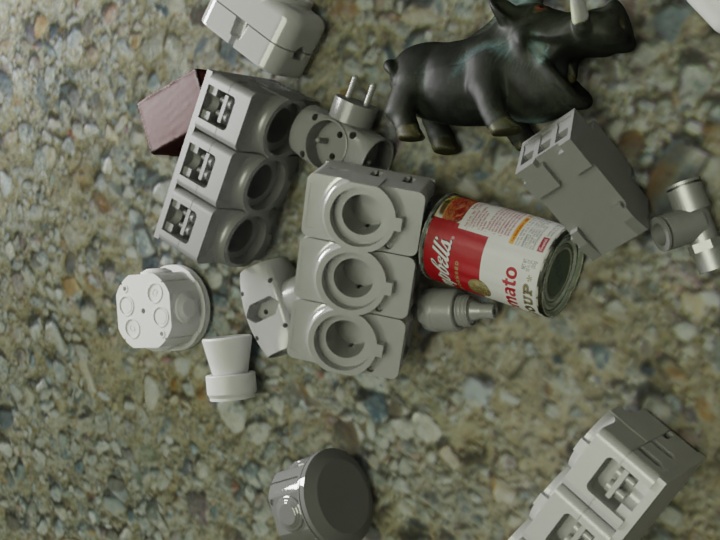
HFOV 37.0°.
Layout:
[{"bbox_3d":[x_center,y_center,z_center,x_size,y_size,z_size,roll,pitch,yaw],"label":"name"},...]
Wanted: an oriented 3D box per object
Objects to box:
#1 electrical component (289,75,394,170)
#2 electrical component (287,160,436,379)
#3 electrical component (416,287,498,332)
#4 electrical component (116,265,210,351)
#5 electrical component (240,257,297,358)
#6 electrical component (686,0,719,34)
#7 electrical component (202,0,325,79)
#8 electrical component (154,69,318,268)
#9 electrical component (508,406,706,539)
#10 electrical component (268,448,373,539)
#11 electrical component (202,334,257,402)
[{"bbox_3d":[-0.010,-0.117,0.871,0.077,0.044,0.079,29,108,29],"label":"electrical component"},{"bbox_3d":[0.000,0.000,0.831,0.089,0.061,0.150,11,109,10],"label":"electrical component"},{"bbox_3d":[0.076,0.031,0.828,0.061,0.035,0.035,0,93,32],"label":"electrical component"},{"bbox_3d":[-0.182,0.036,0.990,0.080,0.051,0.080,2,94,33],"label":"electrical component"},{"bbox_3d":[-0.056,0.026,0.910,0.079,0.043,0.077,-25,79,32],"label":"electrical component"},{"bbox_3d":[0.257,-0.194,0.681,0.095,0.059,0.053,-46,69,27],"label":"electrical component"},{"bbox_3d":[-0.080,-0.212,0.906,0.095,0.054,0.059,40,113,25],"label":"electrical component"},{"bbox_3d":[-0.101,-0.083,0.906,0.062,0.089,0.150,30,109,29],"label":"electrical component"},{"bbox_3d":[0.159,0.173,0.748,0.062,0.089,0.150,41,113,25],"label":"electrical component"},{"bbox_3d":[-0.031,0.190,0.882,0.051,0.080,0.080,-24,80,38],"label":"electrical component"},{"bbox_3d":[-0.115,0.086,0.952,0.045,0.045,0.055,-5,90,34],"label":"electrical component"}]
